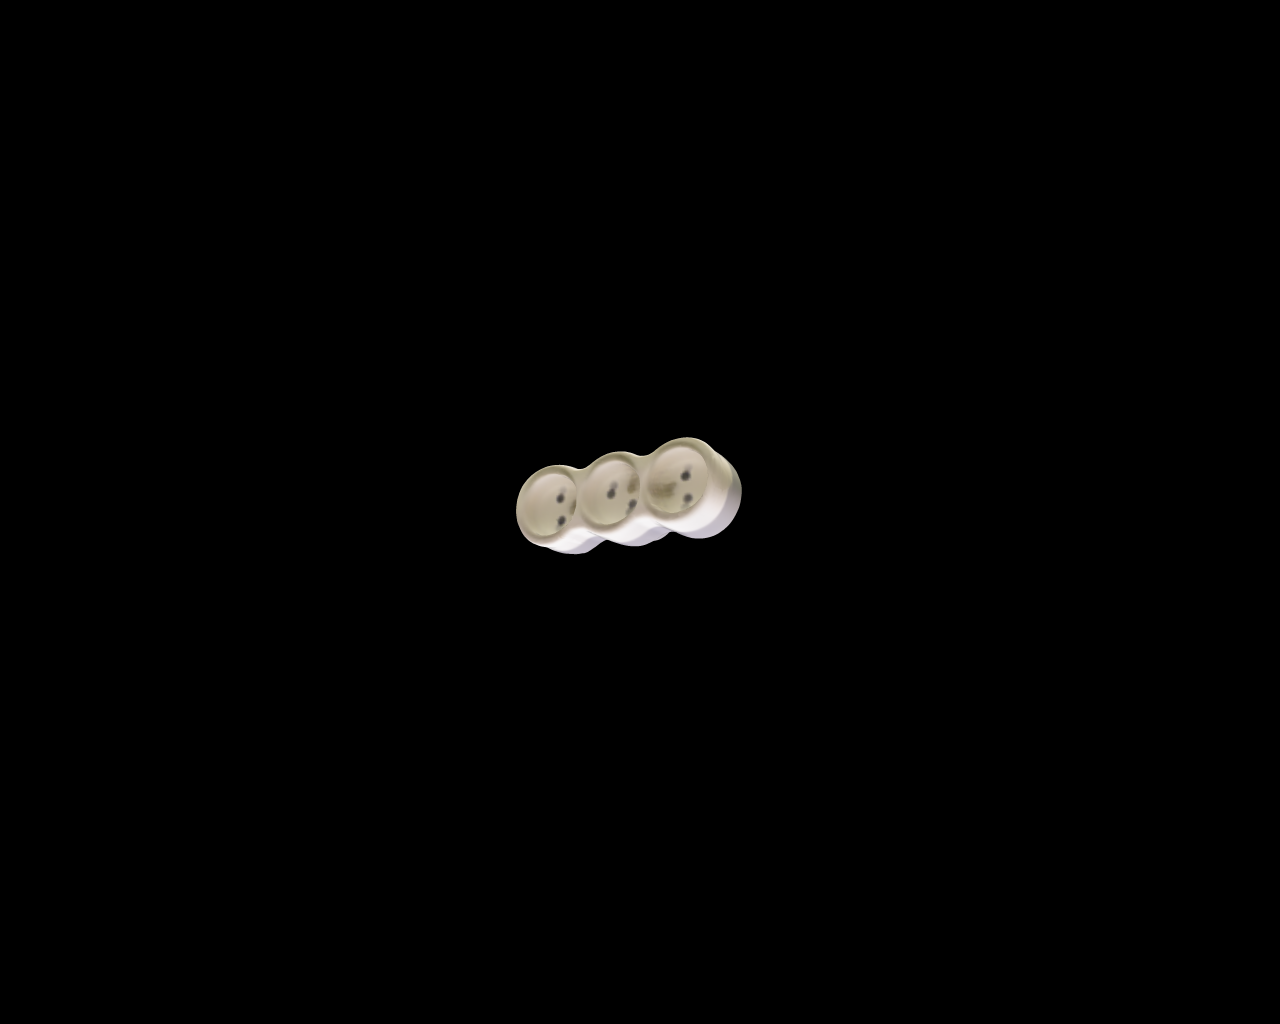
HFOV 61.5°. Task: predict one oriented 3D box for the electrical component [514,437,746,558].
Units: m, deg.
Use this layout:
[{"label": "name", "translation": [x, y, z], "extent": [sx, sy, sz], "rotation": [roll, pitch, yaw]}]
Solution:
[{"label": "electrical component", "translation": [0.001, -0.003, 0.650], "extent": [0.138, 0.052, 0.073], "rotation": [-9, -19, 29]}]
